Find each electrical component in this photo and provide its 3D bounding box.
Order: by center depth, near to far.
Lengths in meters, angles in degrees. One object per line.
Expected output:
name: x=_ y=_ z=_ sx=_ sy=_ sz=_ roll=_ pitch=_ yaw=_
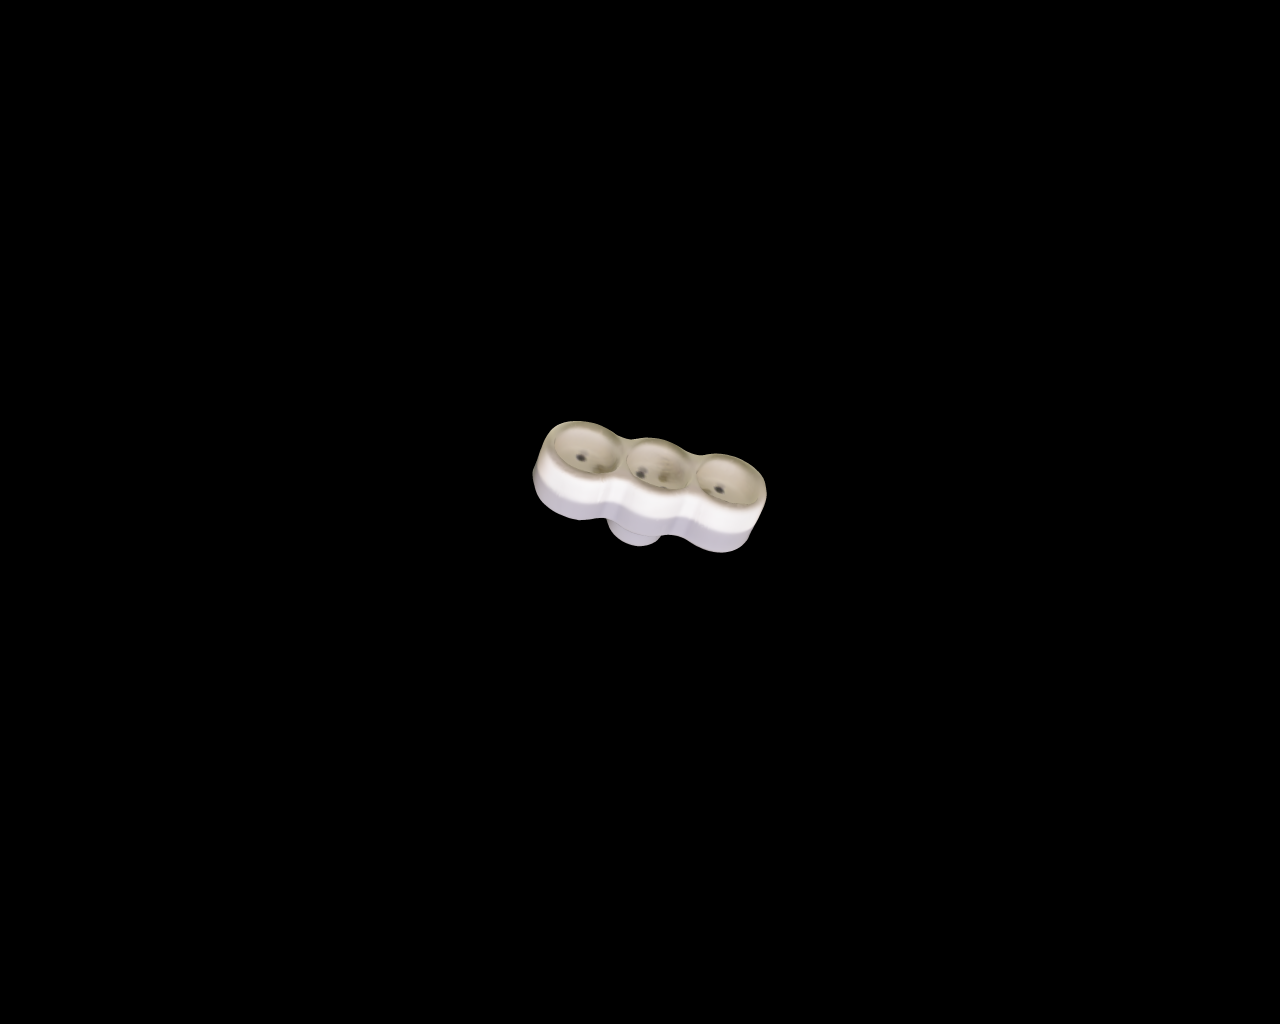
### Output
electrical component: x=0.001 y=-0.003 z=0.650 sx=0.138 sy=0.052 sz=0.073 roll=13 pitch=-47 yaw=-12
